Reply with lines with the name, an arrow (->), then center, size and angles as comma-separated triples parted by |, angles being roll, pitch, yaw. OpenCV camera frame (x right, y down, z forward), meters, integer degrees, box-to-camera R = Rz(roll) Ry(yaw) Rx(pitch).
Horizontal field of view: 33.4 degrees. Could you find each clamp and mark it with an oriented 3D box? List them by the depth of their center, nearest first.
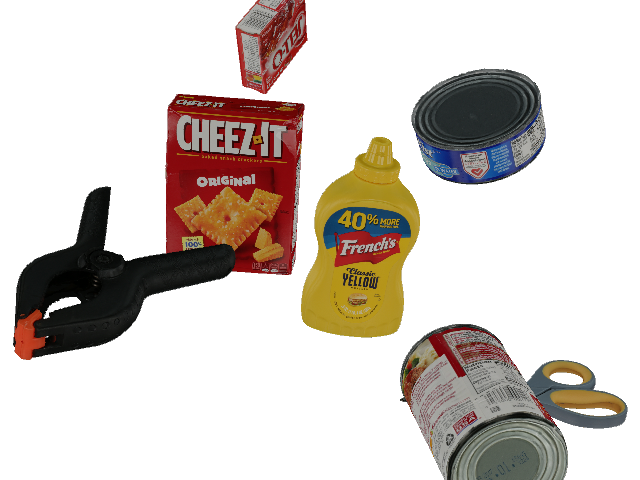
clamp -> -0.150, 0.018, 0.712 | 0.120, 0.039, 0.171 | 25, 33, 25

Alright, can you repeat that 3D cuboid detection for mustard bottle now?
mustard bottle -> 0.041, -0.004, 0.982 | 0.096, 0.192, 0.058 | 7, 27, -4

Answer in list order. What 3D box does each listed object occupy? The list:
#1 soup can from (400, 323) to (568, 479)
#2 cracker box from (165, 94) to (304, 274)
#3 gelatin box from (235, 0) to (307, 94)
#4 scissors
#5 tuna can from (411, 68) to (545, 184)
soup can -> 0.090, 0.100, 0.601 | 0.068, 0.068, 0.102 | 0, 23, -11
cracker box -> -0.109, -0.067, 1.342 | 0.164, 0.214, 0.072 | 5, 21, 2
gelatin box -> -0.044, -0.195, 1.007 | 0.030, 0.089, 0.073 | 21, -35, 18
scissors -> 0.169, 0.129, 0.946 | 0.201, 0.016, 0.096 | 9, 27, -1
tuna can -> 0.106, -0.076, 0.712 | 0.086, 0.033, 0.086 | -12, 40, 10
